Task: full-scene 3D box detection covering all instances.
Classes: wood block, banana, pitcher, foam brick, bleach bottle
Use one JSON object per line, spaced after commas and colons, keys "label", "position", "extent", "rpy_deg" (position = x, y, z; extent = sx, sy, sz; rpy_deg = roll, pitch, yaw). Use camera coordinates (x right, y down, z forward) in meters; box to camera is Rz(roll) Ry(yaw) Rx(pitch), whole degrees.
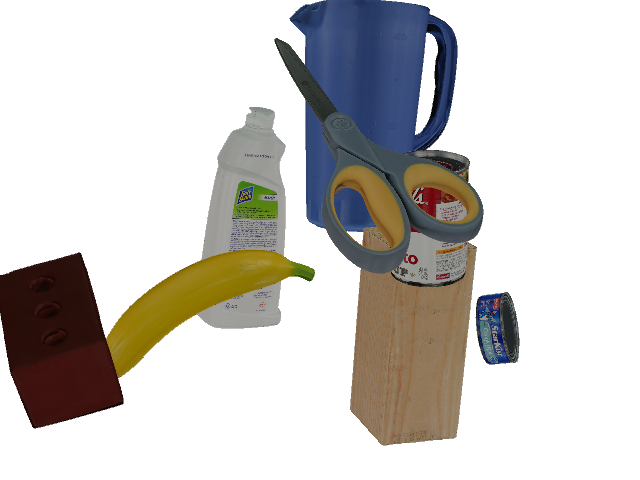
{"label": "wood block", "position": [0.094, 0.096, 1.104], "extent": [0.090, 0.206, 0.091], "rpy_deg": [-2, 16, -20]}
{"label": "banana", "position": [-0.104, 0.053, 0.847], "extent": [0.198, 0.069, 0.037], "rpy_deg": [-25, 36, 10]}
{"label": "pitcher", "position": [0.054, -0.135, 1.144], "extent": [0.149, 0.243, 0.144], "rpy_deg": [6, 9, 24]}
{"label": "foam brick", "position": [-0.147, 0.056, 0.599], "extent": [0.053, 0.051, 0.078], "rpy_deg": [-16, 43, -13]}
{"label": "bleach bottle", "position": [-0.079, -0.026, 1.219], "extent": [0.102, 0.251, 0.068], "rpy_deg": [-1, 20, -33]}

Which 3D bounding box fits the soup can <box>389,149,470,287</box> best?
{"label": "soup can", "position": [0.093, -0.019, 0.913], "extent": [0.068, 0.102, 0.068], "rpy_deg": [-2, 22, 0]}

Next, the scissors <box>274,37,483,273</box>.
{"label": "scissors", "position": [0.031, -0.058, 0.612], "extent": [0.096, 0.016, 0.202], "rpy_deg": [-1, 44, -10]}

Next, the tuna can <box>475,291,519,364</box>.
{"label": "tuna can", "position": [0.214, 0.106, 1.286], "extent": [0.034, 0.086, 0.086], "rpy_deg": [-8, -3, 21]}
